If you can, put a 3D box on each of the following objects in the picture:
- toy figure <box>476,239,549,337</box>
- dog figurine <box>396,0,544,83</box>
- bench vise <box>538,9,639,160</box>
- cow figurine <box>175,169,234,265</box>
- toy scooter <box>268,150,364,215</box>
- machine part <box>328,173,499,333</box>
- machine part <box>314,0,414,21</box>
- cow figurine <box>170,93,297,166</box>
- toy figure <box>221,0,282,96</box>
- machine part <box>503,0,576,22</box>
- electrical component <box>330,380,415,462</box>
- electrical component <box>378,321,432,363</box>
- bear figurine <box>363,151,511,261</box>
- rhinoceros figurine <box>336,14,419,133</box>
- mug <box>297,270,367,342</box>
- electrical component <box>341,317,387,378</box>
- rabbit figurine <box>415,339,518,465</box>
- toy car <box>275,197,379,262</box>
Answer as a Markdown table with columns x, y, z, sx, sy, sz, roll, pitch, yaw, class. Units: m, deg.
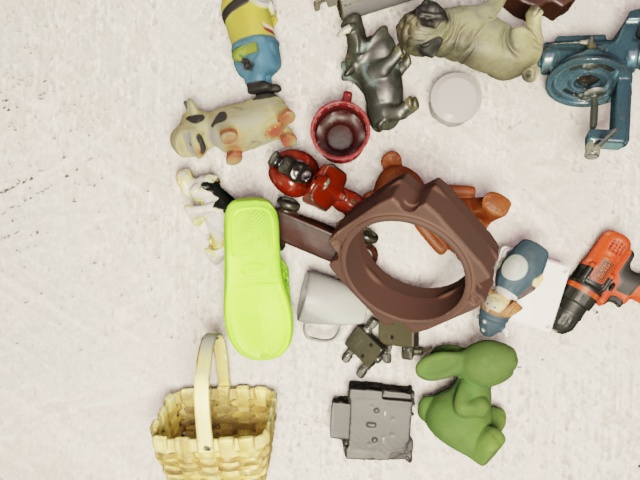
| x | y | z | sx | sy | sz | roll | pitch | yaw | class |
| --- | --- | --- | --- | --- | --- | --- | --- | --- | --- |
| 0.279 | 0.073 | 0.797 | 0.058 | 0.064 | 0.154 | 34 | 87 | -19 | toy figure |
| 0.223 | -0.286 | 0.805 | 0.190 | 0.121 | 0.172 | -28 | 69 | -21 | dog figurine |
| 0.444 | -0.228 | 0.811 | 0.224 | 0.128 | 0.240 | 10 | 72 | 11 | bench vise |
| -0.168 | -0.051 | 0.880 | 0.098 | 0.068 | 0.167 | -25 | 91 | -3 | cow figurine |
| -0.013 | -0.091 | 0.824 | 0.184 | 0.135 | 0.075 | 29 | 91 | 18 | toy scooter |
| 0.127 | 0.024 | 0.758 | 0.201 | 0.087 | 0.201 | 47 | 130 | -10 | machine part |
| 0.107 | -0.414 | 0.866 | 0.243 | 0.079 | 0.079 | -15 | 88 | 2 | machine part |
| -0.146 | -0.184 | 0.866 | 0.195 | 0.085 | 0.127 | -20 | 48 | -9 | cow figurine |
| -0.112 | -0.327 | 0.878 | 0.089 | 0.082 | 0.180 | -6 | 91 | 1 | toy figure |
| 0.357 | -0.444 | 0.863 | 0.179 | 0.056 | 0.179 | 0 | 89 | 5 | machine part |
| 0.083 | 0.289 | 0.863 | 0.134 | 0.058 | 0.114 | 2 | 87 | 3 | electrical component |
| 0.137 | 0.147 | 0.871 | 0.078 | 0.045 | 0.102 | -7 | 85 | 32 | electrical component |
| 0.170 | -0.056 | 0.832 | 0.196 | 0.132 | 0.120 | 30 | 93 | -2 | bear figurine |
| 0.091 | -0.271 | 0.866 | 0.112 | 0.073 | 0.190 | -17 | 97 | 25 | rhinoceros figurine |
| 0.021 | 0.111 | 0.860 | 0.107 | 0.081 | 0.109 | 10 | 84 | -6 | mug |
| 0.075 | 0.173 | 0.868 | 0.063 | 0.021 | 0.094 | 41 | 107 | 27 | electrical component |
| 0.233 | 0.221 | 0.828 | 0.159 | 0.121 | 0.170 | 28 | 106 | 25 | rabbit figurine |
| -0.002 | -0.003 | 0.877 | 0.202 | 0.053 | 0.089 | 22 | 110 | 5 | toy car |
